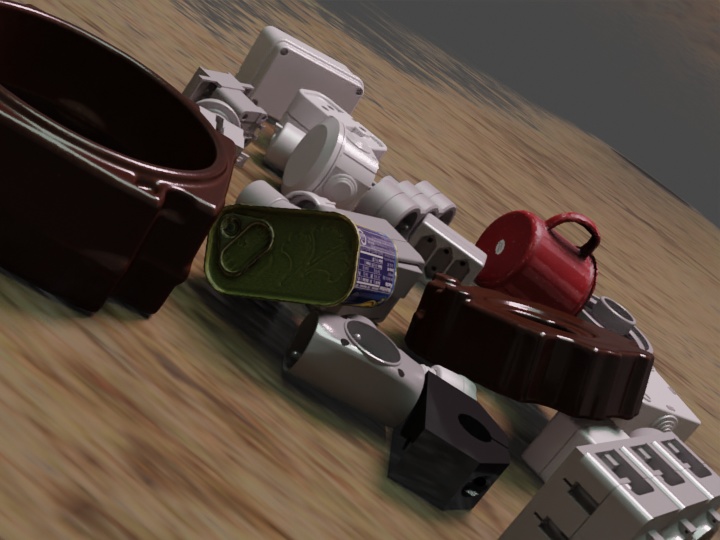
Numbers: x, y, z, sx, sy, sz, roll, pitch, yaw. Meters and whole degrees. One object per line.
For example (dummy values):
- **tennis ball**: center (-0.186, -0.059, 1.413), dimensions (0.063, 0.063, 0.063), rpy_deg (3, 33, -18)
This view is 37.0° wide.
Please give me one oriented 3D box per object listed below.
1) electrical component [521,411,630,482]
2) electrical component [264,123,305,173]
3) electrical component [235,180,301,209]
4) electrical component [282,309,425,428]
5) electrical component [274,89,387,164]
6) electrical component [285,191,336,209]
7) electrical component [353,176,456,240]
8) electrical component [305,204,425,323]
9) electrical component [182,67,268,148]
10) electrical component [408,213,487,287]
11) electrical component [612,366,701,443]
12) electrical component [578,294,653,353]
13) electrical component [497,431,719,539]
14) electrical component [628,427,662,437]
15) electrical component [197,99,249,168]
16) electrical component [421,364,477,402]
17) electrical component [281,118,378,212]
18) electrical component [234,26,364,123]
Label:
- **electrical component**: center (0.165, 0.139, 0.749), dimensions (0.076, 0.047, 0.066), rpy_deg (47, 22, 29)
- **electrical component**: center (-0.050, -0.099, 0.965), dimensions (0.078, 0.040, 0.040), rpy_deg (33, 19, -8)
- **electrical component**: center (-0.062, -0.037, 0.798), dimensions (0.065, 0.044, 0.044), rpy_deg (39, 19, 25)
- **electrical component**: center (-0.005, 0.053, 0.674), dimensions (0.077, 0.044, 0.079), rpy_deg (30, 20, -16)
- **electrical component**: center (-0.031, -0.118, 1.013), dimensions (0.095, 0.059, 0.054), rpy_deg (41, 20, 17)
- **electrical component**: center (-0.039, -0.041, 0.849), dimensions (0.040, 0.040, 0.046), rpy_deg (41, 14, 16)
- **electrical component**: center (0.030, -0.061, 0.989), dimensions (0.074, 0.052, 0.138), rpy_deg (42, 20, 18)
- **electrical component**: center (0.000, 0.000, 0.780), dimensions (0.096, 0.061, 0.061), rpy_deg (9, 32, -52)
- **electrical component**: center (-0.120, -0.141, 0.949), dimensions (0.064, 0.042, 0.081), rpy_deg (45, 22, 18)
- **electrical component**: center (0.075, -0.014, 0.962), dimensions (0.066, 0.047, 0.076), rpy_deg (36, 18, 0)
- **electrical component**: center (0.232, 0.112, 0.922), dimensions (0.100, 0.048, 0.099), rpy_deg (21, 23, -35)
- **electrical component**: center (0.227, 0.060, 1.018), dimensions (0.108, 0.060, 0.108), rpy_deg (31, 19, -12)
- **electrical component**: center (0.153, 0.152, 0.631), dimensions (0.061, 0.089, 0.150), rpy_deg (46, 22, 29)
- **electrical component**: center (0.213, 0.150, 0.815), dimensions (0.044, 0.044, 0.065), rpy_deg (40, 24, 14)
- **electrical component**: center (-0.120, -0.106, 0.859), dimensions (0.066, 0.048, 0.055), rpy_deg (28, 28, -21)
- **electrical component**: center (0.045, 0.078, 0.712), dimensions (0.061, 0.035, 0.035), rpy_deg (27, 21, -17)
- **electrical component**: center (-0.027, -0.084, 0.911), dimensions (0.051, 0.080, 0.080), rpy_deg (31, 19, -26)
- **electrical component**: center (-0.062, -0.186, 1.097), dimensions (0.113, 0.078, 0.057), rpy_deg (23, 19, -32)
